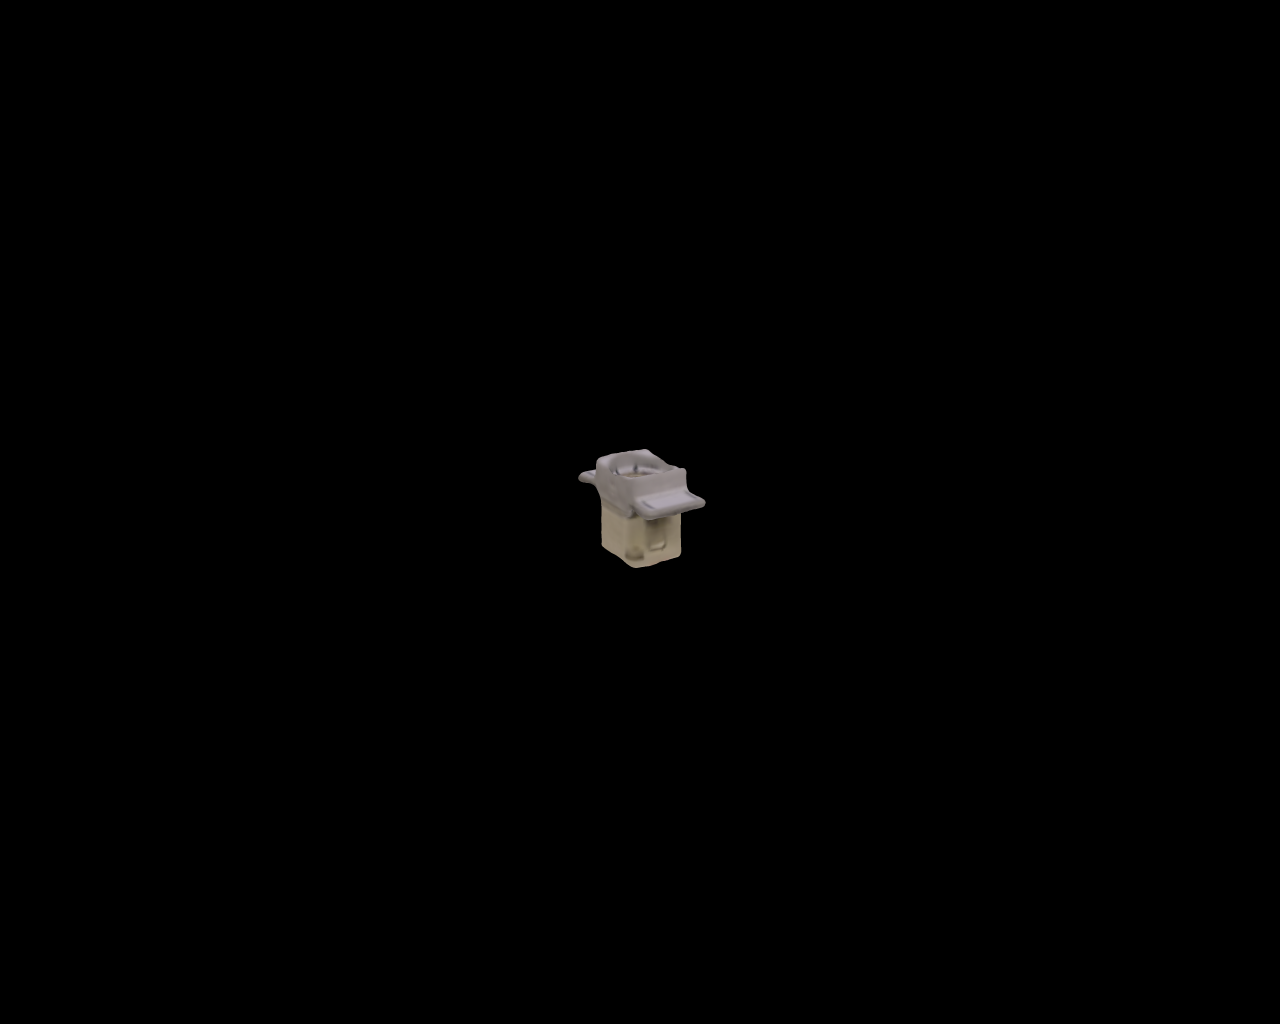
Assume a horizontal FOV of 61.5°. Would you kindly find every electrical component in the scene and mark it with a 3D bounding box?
[{"bbox_3d":[0.001,-0.003,0.650,0.042,0.063,0.081,-13,26,-29],"label":"electrical component"}]
